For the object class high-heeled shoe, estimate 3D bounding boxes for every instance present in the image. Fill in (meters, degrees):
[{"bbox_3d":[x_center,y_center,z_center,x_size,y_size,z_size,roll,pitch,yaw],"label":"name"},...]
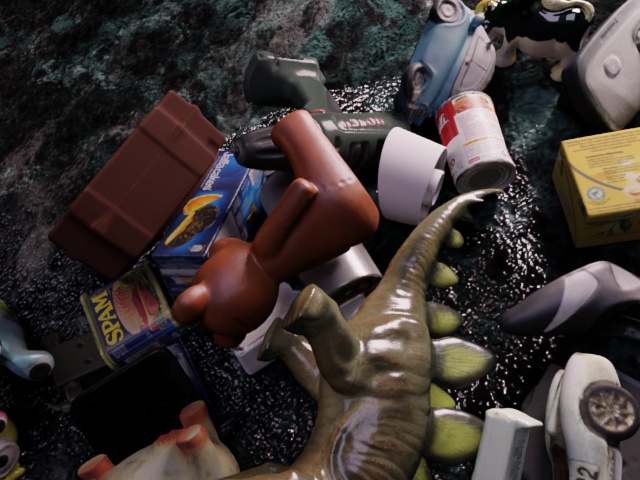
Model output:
[{"bbox_3d":[0.290,0.088,0.452,0.249,0.086,0.145,-15,52,-6],"label":"high-heeled shoe"}]

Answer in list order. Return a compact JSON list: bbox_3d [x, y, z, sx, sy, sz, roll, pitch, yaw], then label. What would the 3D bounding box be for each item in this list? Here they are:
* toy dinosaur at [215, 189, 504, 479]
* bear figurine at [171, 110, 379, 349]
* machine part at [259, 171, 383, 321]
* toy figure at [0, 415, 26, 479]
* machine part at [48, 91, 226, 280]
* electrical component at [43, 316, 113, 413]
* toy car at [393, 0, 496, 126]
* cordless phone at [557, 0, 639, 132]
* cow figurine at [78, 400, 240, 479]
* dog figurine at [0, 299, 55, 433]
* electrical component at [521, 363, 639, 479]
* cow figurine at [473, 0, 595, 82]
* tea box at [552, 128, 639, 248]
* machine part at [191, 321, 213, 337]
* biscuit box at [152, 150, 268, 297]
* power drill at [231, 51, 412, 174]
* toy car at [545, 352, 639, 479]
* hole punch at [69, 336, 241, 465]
[{"bbox_3d":[0.044,0.124,0.455,0.198,0.105,0.471,27,71,-11],"label":"toy dinosaur"},{"bbox_3d":[-0.047,0.000,0.494,0.196,0.120,0.132,-36,54,6],"label":"bear figurine"},{"bbox_3d":[-0.001,-0.002,0.588,0.079,0.079,0.243,-28,57,-2],"label":"machine part"},{"bbox_3d":[-0.386,0.254,0.538,0.089,0.082,0.180,28,73,24],"label":"toy figure"},{"bbox_3d":[-0.204,-0.058,0.606,0.201,0.087,0.201,-54,19,-12],"label":"machine part"},{"bbox_3d":[-0.275,0.141,0.597,0.078,0.045,0.102,-27,56,-36],"label":"electrical component"},{"bbox_3d":[0.159,-0.210,0.655,0.103,0.109,0.161,21,75,3],"label":"toy car"},{"bbox_3d":[0.375,-0.168,0.587,0.184,0.088,0.146,37,74,24],"label":"cordless phone"},{"bbox_3d":[-0.157,0.245,0.462,0.195,0.085,0.127,-30,99,-10],"label":"cow figurine"},{"bbox_3d":[-0.384,0.097,0.551,0.219,0.191,0.108,30,87,40],"label":"dog figurine"},{"bbox_3d":[0.221,0.170,0.445,0.115,0.058,0.134,30,72,25],"label":"electrical component"},{"bbox_3d":[0.247,-0.265,0.664,0.168,0.098,0.068,25,76,25],"label":"cow figurine"},{"bbox_3d":[0.336,-0.058,0.539,0.170,0.068,0.098,-8,59,11],"label":"tea box"},{"bbox_3d":[-0.136,0.045,0.619,0.084,0.039,0.139,-23,56,-6],"label":"machine part"},{"bbox_3d":[-0.113,-0.028,0.604,0.063,0.059,0.203,-2,39,15],"label":"biscuit box"},{"bbox_3d":[-0.021,-0.149,0.629,0.232,0.085,0.207,-5,35,-29],"label":"power drill"},{"bbox_3d":[0.181,0.180,0.372,0.056,0.073,0.202,10,64,16],"label":"toy car"},{"bbox_3d":[-0.165,0.168,0.535,0.142,0.092,0.115,-31,96,-9],"label":"hole punch"}]
